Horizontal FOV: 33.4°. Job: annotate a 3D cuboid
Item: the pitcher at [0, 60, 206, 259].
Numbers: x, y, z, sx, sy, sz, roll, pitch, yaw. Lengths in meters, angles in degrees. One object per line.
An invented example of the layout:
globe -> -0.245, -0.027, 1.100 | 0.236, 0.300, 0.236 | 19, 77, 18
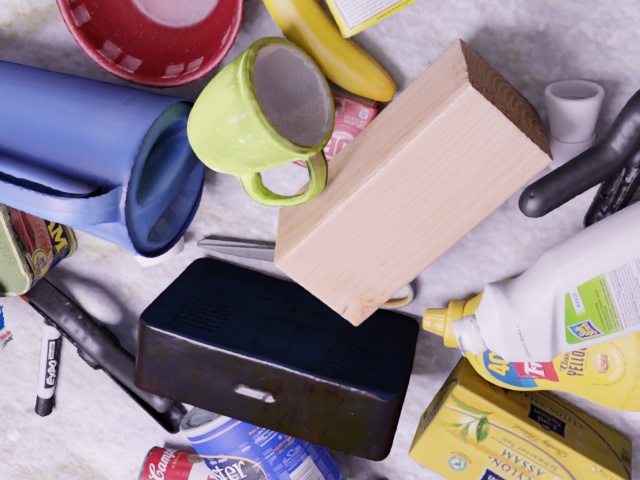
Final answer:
pitcher -> -0.226, -0.077, 0.882 | 0.243, 0.145, 0.149 | 17, 164, 18

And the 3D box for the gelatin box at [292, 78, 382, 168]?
gelatin box -> -0.002, -0.095, 0.876 | 0.089, 0.030, 0.073 | 23, 121, 6

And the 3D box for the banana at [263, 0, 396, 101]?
banana -> -0.008, -0.188, 0.827 | 0.070, 0.037, 0.198 | -17, 109, 25

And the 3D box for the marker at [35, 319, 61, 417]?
marker -> -0.277, 0.132, 1.086 | 0.020, 0.020, 0.121 | 19, 120, 8

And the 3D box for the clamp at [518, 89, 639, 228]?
clamp -> 0.234, -0.063, 0.796 | 0.172, 0.120, 0.039 | -41, 62, 16

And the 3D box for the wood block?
wood block -> 0.067, -0.042, 0.825 | 0.090, 0.090, 0.206 | 37, 117, -21

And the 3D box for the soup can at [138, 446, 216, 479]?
soup can -> -0.124, 0.248, 1.067 | 0.102, 0.068, 0.068 | 6, 118, 14

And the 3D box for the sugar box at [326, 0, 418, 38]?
sugar box -> 0.016, -0.246, 0.774 | 0.093, 0.048, 0.176 | -28, 103, 8

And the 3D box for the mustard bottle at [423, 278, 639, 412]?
mustard bottle -> 0.181, 0.081, 0.890 | 0.192, 0.058, 0.096 | 9, 116, 14

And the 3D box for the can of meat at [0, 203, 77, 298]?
can of meat -> -0.279, -0.009, 0.978 | 0.058, 0.083, 0.102 | -7, 113, 22

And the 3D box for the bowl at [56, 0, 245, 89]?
bowl -> -0.128, -0.205, 0.846 | 0.162, 0.055, 0.162 | 7, 118, 14

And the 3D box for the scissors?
scissors -> -0.006, 0.001, 0.934 | 0.202, 0.016, 0.096 | 21, 119, 6

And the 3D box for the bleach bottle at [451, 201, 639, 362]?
bleach bottle -> 0.219, 0.025, 0.806 | 0.251, 0.068, 0.102 | -21, 116, 9

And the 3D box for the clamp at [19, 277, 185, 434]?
clamp -> -0.205, 0.109, 1.018 | 0.210, 0.036, 0.164 | 38, 162, 15

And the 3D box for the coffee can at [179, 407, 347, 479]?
coffee can -> -0.050, 0.201, 0.994 | 0.103, 0.102, 0.140 | -28, 101, 27
